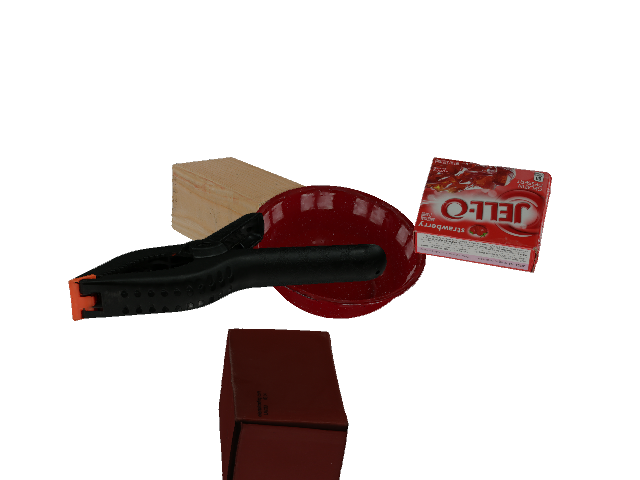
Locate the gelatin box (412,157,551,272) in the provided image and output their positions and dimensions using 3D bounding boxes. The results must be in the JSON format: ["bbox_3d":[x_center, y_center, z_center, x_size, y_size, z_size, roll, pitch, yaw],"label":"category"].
[{"bbox_3d":[0.117,-0.020,0.771,0.089,0.073,0.030,9,-37,13],"label":"gelatin box"}]

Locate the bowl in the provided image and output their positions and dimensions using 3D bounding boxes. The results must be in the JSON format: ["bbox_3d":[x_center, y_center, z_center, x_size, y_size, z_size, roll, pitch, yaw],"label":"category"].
[{"bbox_3d":[0.012,0.020,0.974,0.162,0.055,0.162,7,40,-6],"label":"bowl"}]

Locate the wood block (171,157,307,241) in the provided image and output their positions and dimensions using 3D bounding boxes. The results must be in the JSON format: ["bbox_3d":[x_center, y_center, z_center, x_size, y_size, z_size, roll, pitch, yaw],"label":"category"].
[{"bbox_3d":[-0.092,-0.034,1.293,0.090,0.090,0.206,-9,21,-34],"label":"wood block"}]

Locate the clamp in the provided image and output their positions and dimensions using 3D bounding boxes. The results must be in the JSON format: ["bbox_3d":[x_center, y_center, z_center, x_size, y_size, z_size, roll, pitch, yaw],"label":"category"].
[{"bbox_3d":[-0.070,0.020,0.740,0.209,0.036,0.165,-16,19,-41],"label":"clamp"}]

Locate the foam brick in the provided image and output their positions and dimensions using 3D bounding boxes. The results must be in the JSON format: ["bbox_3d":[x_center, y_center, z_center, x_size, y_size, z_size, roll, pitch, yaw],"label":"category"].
[{"bbox_3d":[-0.020,0.084,0.507,0.053,0.051,0.078,4,27,-8],"label":"foam brick"}]
